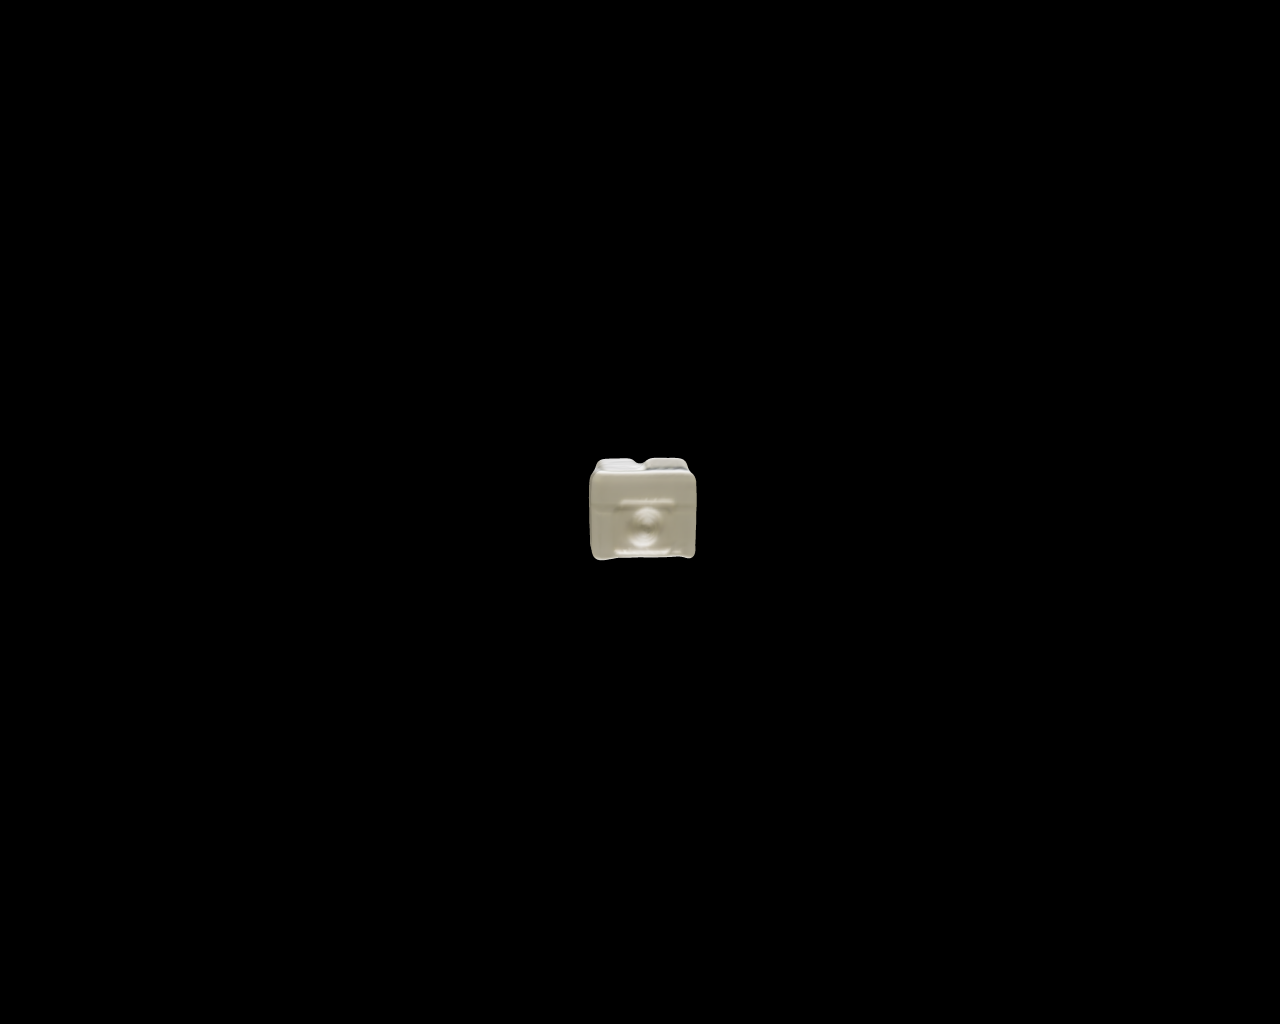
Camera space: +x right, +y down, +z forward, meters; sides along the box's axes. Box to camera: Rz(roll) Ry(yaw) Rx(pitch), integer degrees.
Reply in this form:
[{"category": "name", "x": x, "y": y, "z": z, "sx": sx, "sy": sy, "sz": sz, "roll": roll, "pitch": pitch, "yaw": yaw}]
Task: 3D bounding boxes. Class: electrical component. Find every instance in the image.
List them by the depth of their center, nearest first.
[{"category": "electrical component", "x": 0.001, "y": -0.003, "z": 0.650, "sx": 0.062, "sy": 0.061, "sz": 0.096, "roll": 0, "pitch": 2, "yaw": -4}]
